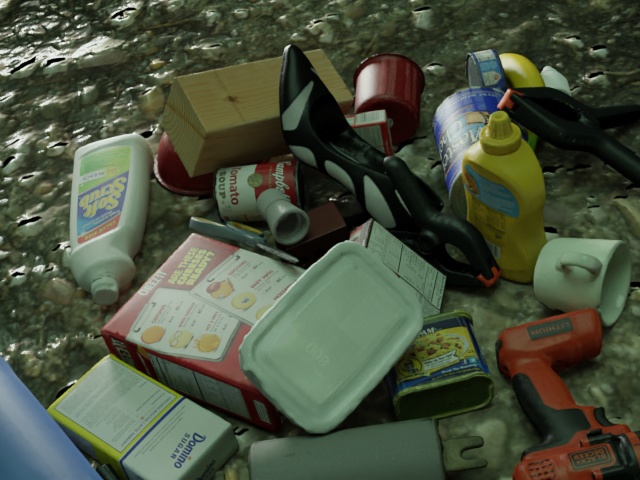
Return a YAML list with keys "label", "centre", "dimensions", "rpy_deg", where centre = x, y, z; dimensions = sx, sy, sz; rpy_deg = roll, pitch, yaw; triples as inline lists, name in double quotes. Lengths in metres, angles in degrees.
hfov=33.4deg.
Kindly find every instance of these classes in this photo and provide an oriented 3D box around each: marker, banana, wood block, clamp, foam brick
- label: "marker"
  centre: [-0.168, 0.247, 0.975]
  dimensions: [0.020, 0.020, 0.121]
  rpy_deg: [-36, 55, -24]
- label: "banana"
  centre: [0.247, -0.190, 1.329]
  dimensions: [0.037, 0.070, 0.198]
  rpy_deg: [22, 34, -22]
- label: "wood block"
  centre: [-0.076, -0.158, 1.304]
  dimensions: [0.205, 0.090, 0.091]
  rpy_deg: [-16, 63, -30]
- label: "clamp"
  centre: [0.111, 0.002, 1.141]
  dimensions: [0.171, 0.120, 0.039]
  rpy_deg: [43, 48, 12]
- label: "foam brick"
  centre: [-0.008, 0.001, 1.196]
  dimensions: [0.078, 0.053, 0.051]
  rpy_deg: [-23, 42, -9]
- label: "clamp"
  centre: [0.302, -0.133, 1.216]
  dimensions: [0.210, 0.036, 0.164]
  rpy_deg: [21, 38, -9]

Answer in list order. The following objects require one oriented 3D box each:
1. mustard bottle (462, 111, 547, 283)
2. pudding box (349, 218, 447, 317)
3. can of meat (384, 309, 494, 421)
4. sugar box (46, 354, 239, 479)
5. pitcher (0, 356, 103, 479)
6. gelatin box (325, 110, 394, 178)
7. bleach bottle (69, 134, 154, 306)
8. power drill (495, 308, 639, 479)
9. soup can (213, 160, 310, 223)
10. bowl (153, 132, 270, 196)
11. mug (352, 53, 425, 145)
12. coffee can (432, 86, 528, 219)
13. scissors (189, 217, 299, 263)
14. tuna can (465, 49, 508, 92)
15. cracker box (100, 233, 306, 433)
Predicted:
- label: "mustard bottle"
  centre: [0.188, -0.050, 1.094]
  dimensions: [0.058, 0.191, 0.096]
  rpy_deg: [-32, 45, -21]
- label: "pudding box"
  centre: [0.075, 0.045, 1.087]
  dimensions: [0.039, 0.113, 0.090]
  rpy_deg: [-35, 26, 38]
- label: "can of meat"
  centre: [0.110, 0.123, 1.026]
  dimensions: [0.102, 0.057, 0.084]
  rpy_deg: [-14, 43, 0]
- label: "sugar box"
  centre: [-0.174, 0.185, 1.042]
  dimensions: [0.176, 0.048, 0.093]
  rpy_deg: [26, 55, 32]
- label: "pitcher"
  centre: [-0.290, 0.214, 0.971]
  dimensions: [0.149, 0.145, 0.243]
  rpy_deg: [-35, 48, -27]
- label: "gelatin box"
  centre: [0.042, -0.117, 1.300]
  dimensions: [0.089, 0.073, 0.030]
  rpy_deg: [-7, 40, 9]
- label: "bleach bottle"
  centre: [-0.249, -0.022, 1.282]
  dimensions: [0.102, 0.068, 0.251]
  rpy_deg: [-13, 43, 2]
- label: "power drill"
  centre: [0.246, 0.148, 0.960]
  dimensions: [0.184, 0.057, 0.187]
  rpy_deg: [-13, 41, 1]
- label: "soup can"
  centre: [-0.069, -0.057, 1.267]
  dimensions: [0.102, 0.068, 0.068]
  rpy_deg: [-5, 42, 11]
- label: "bowl"
  centre: [-0.144, -0.129, 1.377]
  dimensions: [0.162, 0.055, 0.162]
  rpy_deg: [-8, 42, 7]
- label: "mug"
  centre: [0.074, -0.171, 1.345]
  dimensions: [0.117, 0.093, 0.081]
  rpy_deg: [-14, 44, 21]
- label: "coffee can"
  centre: [0.188, -0.095, 1.213]
  dimensions: [0.103, 0.103, 0.140]
  rpy_deg: [-10, 41, 4]
- label: "scissors"
  centre: [-0.089, -0.001, 1.166]
  dimensions: [0.096, 0.016, 0.202]
  rpy_deg: [11, 6, -15]
- label: "tuna can"
  centre: [0.208, -0.194, 1.331]
  dimensions: [0.033, 0.086, 0.086]
  rpy_deg: [-11, 41, -1]
- label: "cracker box"
  centre: [-0.090, 0.092, 1.105]
  dimensions: [0.214, 0.072, 0.164]
  rpy_deg: [16, 48, 31]
